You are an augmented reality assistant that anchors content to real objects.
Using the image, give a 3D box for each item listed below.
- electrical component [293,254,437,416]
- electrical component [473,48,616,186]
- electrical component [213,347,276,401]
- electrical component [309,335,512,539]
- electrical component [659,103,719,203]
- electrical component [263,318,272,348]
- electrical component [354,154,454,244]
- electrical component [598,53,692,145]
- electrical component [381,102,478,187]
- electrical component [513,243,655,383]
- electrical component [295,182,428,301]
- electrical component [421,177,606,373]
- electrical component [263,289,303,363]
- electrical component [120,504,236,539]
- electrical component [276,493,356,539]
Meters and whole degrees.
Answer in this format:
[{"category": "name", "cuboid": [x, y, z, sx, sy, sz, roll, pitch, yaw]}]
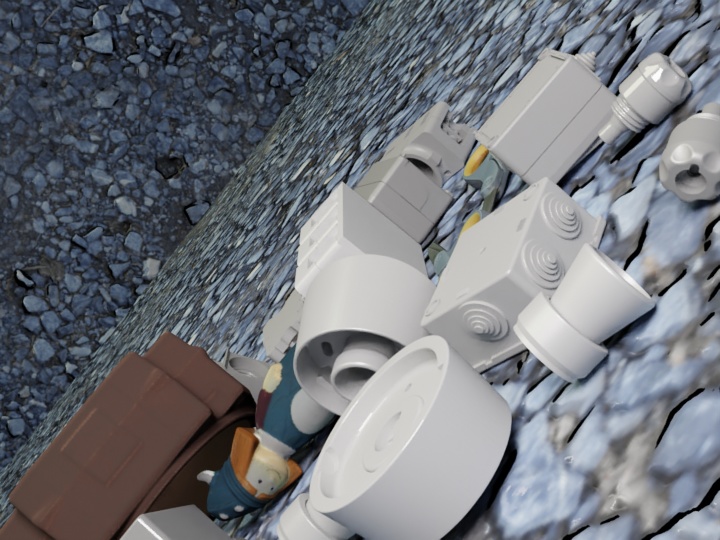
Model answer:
[{"category": "electrical component", "cuboid": [0.007, 0.048, 0.677, 0.099, 0.099, 0.064, -40, 24, 41]}, {"category": "electrical component", "cuboid": [0.134, -0.105, 0.734, 0.096, 0.061, 0.061, -49, 13, 9]}, {"category": "electrical component", "cuboid": [-0.106, 0.110, 0.953, 0.042, 0.081, 0.063, -93, 21, -71]}, {"category": "electrical component", "cuboid": [0.031, 0.094, 0.553, 0.108, 0.060, 0.108, -48, 14, 16]}, {"category": "electrical component", "cuboid": [0.176, -0.064, 0.550, 0.035, 0.035, 0.061, -36, 18, 49]}, {"category": "electrical component", "cuboid": [-0.077, 0.069, 1.035, 0.035, 0.035, 0.061, -47, 16, 18]}, {"category": "electrical component", "cuboid": [0.029, -0.057, 0.957, 0.061, 0.062, 0.096, -54, 13, -10]}, {"category": "electrical component", "cuboid": [0.172, -0.102, 0.662, 0.061, 0.035, 0.035, -47, 14, 29]}, {"category": "electrical component", "cuboid": [0.060, -0.104, 1.006, 0.089, 0.050, 0.055, -37, 20, 47]}, {"category": "electrical component", "cuboid": [0.109, 0.021, 0.525, 0.055, 0.045, 0.045, -49, 14, 13]}, {"category": "electrical component", "cuboid": [0.000, 0.000, 0.842, 0.061, 0.089, 0.150, -48, 14, 14]}, {"category": "electrical component", "cuboid": [0.088, 0.003, 0.632, 0.100, 0.048, 0.099, -36, 20, 48]}, {"category": "electrical component", "cuboid": [-0.043, 0.059, 0.904, 0.050, 0.056, 0.089, -50, 13, 5]}, {"category": "electrical component", "cuboid": [-0.143, 0.219, 0.727, 0.108, 0.056, 0.109, -52, -14, 0]}, {"category": "electrical component", "cuboid": [-0.015, 0.140, 0.621, 0.055, 0.045, 0.045, -50, 13, 9]}]
